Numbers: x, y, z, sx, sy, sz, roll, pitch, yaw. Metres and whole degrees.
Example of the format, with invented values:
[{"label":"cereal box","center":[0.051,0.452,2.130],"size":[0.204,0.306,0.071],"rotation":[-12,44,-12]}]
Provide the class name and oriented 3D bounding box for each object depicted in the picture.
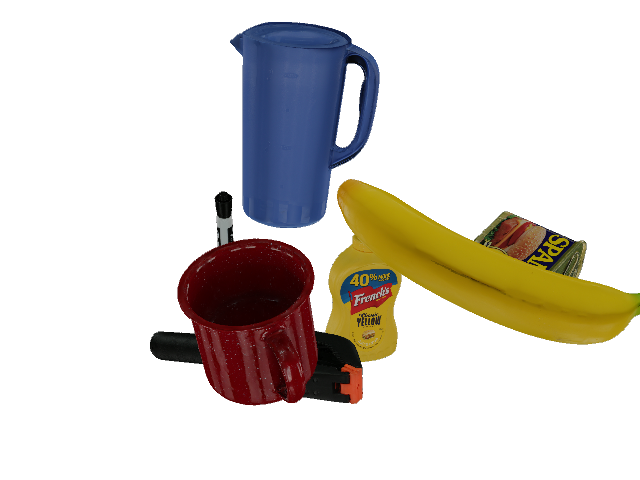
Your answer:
[{"label":"mustard bottle","center":[0.058,0.064,1.399],"size":[0.096,0.192,0.058],"rotation":[-4,24,-16]},{"label":"marker","center":[-0.105,-0.003,1.175],"size":[0.020,0.121,0.020],"rotation":[1,40,-1]},{"label":"mug","center":[-0.040,0.065,0.729],"size":[0.093,0.081,0.117],"rotation":[-24,41,-19]},{"label":"clamp","center":[-0.028,0.095,0.949],"size":[0.210,0.036,0.164],"rotation":[14,24,43]},{"label":"banana","center":[0.086,0.015,0.591],"size":[0.198,0.037,0.069],"rotation":[23,19,18]},{"label":"can of meat","center":[0.188,0.025,1.003],"size":[0.084,0.057,0.101],"rotation":[26,46,28]},{"label":"pitcher","center":[-0.027,-0.141,1.325],"size":[0.144,0.243,0.149],"rotation":[-10,28,-30]}]
